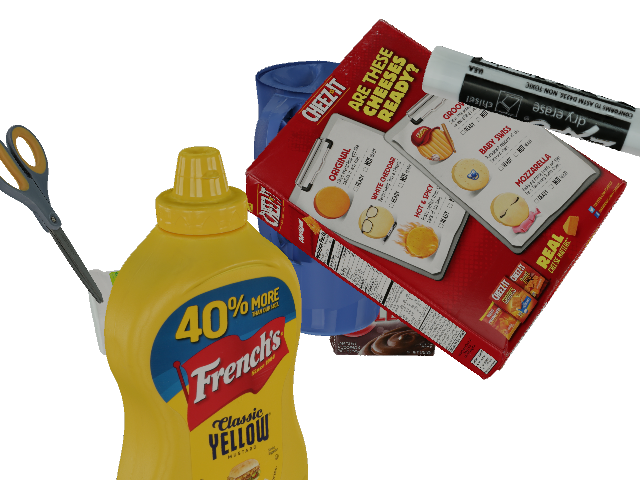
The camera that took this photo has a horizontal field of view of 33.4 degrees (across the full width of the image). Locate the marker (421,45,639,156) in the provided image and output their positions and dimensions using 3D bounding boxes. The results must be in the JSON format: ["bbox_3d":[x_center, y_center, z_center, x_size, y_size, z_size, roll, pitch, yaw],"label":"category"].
[{"bbox_3d":[0.098,-0.048,0.404,0.121,0.020,0.020,19,4,12],"label":"marker"}]

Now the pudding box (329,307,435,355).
[{"bbox_3d":[0.071,0.076,1.139,0.113,0.090,0.039,1,27,-10],"label":"pudding box"}]

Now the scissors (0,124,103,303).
[{"bbox_3d":[-0.271,-0.036,1.076,0.016,0.201,0.096,-25,28,26],"label":"scissors"}]

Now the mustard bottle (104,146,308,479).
[{"bbox_3d":[-0.052,0.051,0.496,0.096,0.192,0.058,-14,22,-35],"label":"mustard bottle"}]

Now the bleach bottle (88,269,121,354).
[{"bbox_3d":[-0.128,0.060,1.189,0.250,0.068,0.103,-10,35,-14],"label":"bleach bottle"}]

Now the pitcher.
[{"bbox_3d":[0.000,-0.036,0.979,0.149,0.243,0.145,-4,22,-14],"label":"pitcher"}]

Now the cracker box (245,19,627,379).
[{"bbox_3d":[0.078,-0.030,0.752,0.214,0.164,0.072,35,-23,10],"label":"cracker box"}]
